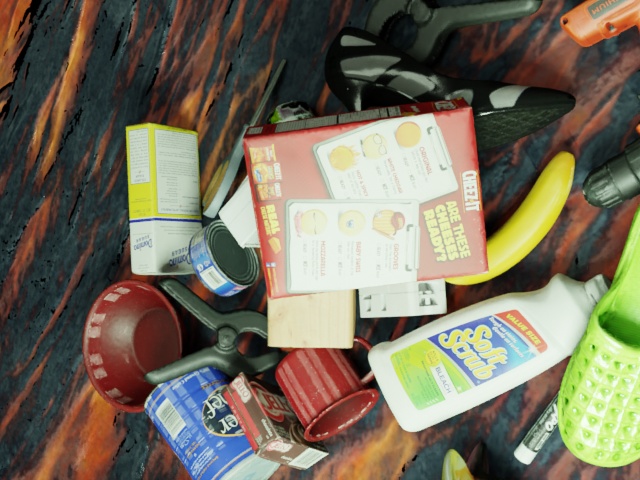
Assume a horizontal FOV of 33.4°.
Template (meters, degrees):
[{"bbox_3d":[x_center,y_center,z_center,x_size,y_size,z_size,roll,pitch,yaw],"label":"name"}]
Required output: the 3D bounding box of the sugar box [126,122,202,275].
[{"bbox_3d":[-0.185,-0.047,1.274,0.048,0.093,0.176,-2,87,33],"label":"sugar box"}]

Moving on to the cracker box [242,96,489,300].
[{"bbox_3d":[0.044,-0.040,1.020,0.214,0.072,0.164,-8,108,3],"label":"cracker box"}]

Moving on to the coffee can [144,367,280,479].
[{"bbox_3d":[-0.121,0.220,1.222,0.103,0.102,0.140,-50,65,21],"label":"coffee can"}]

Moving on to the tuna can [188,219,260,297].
[{"bbox_3d":[-0.111,0.021,1.230,0.034,0.086,0.086,-31,73,29],"label":"tuna can"}]

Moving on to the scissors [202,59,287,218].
[{"bbox_3d":[-0.094,-0.115,1.256,0.201,0.016,0.096,-66,15,-14],"label":"scissors"}]

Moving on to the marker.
[{"bbox_3d":[0.231,0.169,1.047,0.020,0.020,0.121,40,109,27],"label":"marker"}]

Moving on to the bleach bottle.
[{"bbox_3d":[0.174,0.097,1.061,0.251,0.068,0.102,-32,74,25],"label":"bleach bottle"}]

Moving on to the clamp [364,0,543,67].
[{"bbox_3d":[0.109,-0.252,1.121,0.210,0.036,0.164,-35,79,30],"label":"clamp"}]

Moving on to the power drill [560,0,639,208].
[{"bbox_3d":[0.298,-0.142,0.992,0.185,0.057,0.188,-30,76,25],"label":"power drill"}]

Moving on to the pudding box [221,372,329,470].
[{"bbox_3d":[-0.049,0.198,1.160,0.039,0.113,0.090,-39,57,9],"label":"pudding box"}]

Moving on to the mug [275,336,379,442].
[{"bbox_3d":[0.013,0.150,1.149,0.117,0.093,0.081,-42,63,16],"label":"mug"}]

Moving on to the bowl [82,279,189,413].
[{"bbox_3d":[-0.216,0.128,1.312,0.162,0.055,0.162,-1,88,33],"label":"bowl"}]

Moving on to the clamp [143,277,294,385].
[{"bbox_3d":[-0.112,0.103,1.203,0.039,0.171,0.120,159,112,-76],"label":"clamp"}]

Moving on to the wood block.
[{"bbox_3d":[-0.007,0.001,1.120,0.090,0.090,0.206,1,104,4],"label":"wood block"}]

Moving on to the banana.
[{"bbox_3d":[0.184,-0.009,1.071,0.198,0.037,0.070,-37,72,27],"label":"banana"}]
